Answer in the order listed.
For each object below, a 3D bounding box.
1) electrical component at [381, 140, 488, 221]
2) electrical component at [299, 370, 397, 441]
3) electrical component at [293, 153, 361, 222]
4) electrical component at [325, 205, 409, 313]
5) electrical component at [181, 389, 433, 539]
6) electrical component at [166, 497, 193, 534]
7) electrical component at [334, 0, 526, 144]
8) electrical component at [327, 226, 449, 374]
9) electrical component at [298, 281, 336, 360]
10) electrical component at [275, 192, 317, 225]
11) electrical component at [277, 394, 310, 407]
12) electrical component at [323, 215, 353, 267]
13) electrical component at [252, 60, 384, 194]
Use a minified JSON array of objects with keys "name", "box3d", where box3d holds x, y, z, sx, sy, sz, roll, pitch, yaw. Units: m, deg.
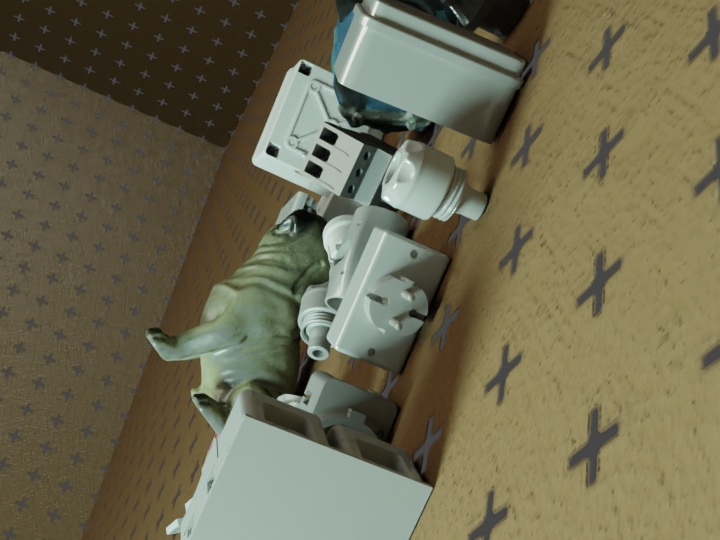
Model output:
[{"name":"electrical component","box3d":[0.048,-0.050,0.663,0.043,0.062,0.043,-61,14,26]},{"name":"electrical component","box3d":[-0.018,0.114,0.672,0.056,0.050,0.089,-174,107,-78]},{"name":"electrical component","box3d":[-0.024,-0.084,0.999,0.047,0.076,0.083,-94,29,-65]},{"name":"electrical component","box3d":[0.000,0.000,0.820,0.079,0.043,0.077,-38,31,66]},{"name":"electrical component","box3d":[-0.052,0.171,0.584,0.186,0.105,0.060,-65,12,6]},{"name":"electrical component","box3d":[-0.103,0.203,0.824,0.042,0.081,0.063,131,130,-59]},{"name":"electrical component","box3d":[0.045,-0.136,0.711,0.078,0.113,0.057,-102,34,-70]},{"name":"electrical component","box3d":[0.021,0.021,0.682,0.083,0.047,0.076,-66,12,2]},{"name":"electrical component","box3d":[-0.029,0.044,0.868,0.043,0.043,0.062,125,161,-44]},{"name":"electrical component","box3d":[-0.063,-0.039,1.144,0.055,0.050,0.089,-69,12,-16]},{"name":"electrical component","box3d":[-0.042,0.123,0.757,0.089,0.050,0.055,145,146,-68]},{"name":"electrical component","box3d":[-0.010,-0.019,0.912,0.040,0.040,0.046,-61,20,27]},{"name":"electrical component","box3d":[-0.036,-0.137,1.075,0.108,0.109,0.056,-69,14,-11]}]
